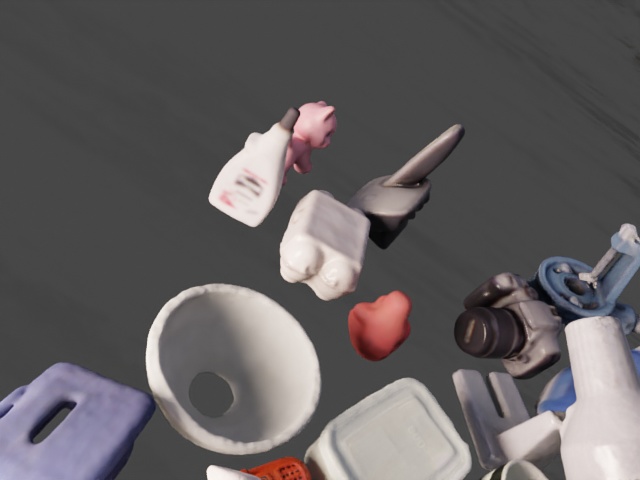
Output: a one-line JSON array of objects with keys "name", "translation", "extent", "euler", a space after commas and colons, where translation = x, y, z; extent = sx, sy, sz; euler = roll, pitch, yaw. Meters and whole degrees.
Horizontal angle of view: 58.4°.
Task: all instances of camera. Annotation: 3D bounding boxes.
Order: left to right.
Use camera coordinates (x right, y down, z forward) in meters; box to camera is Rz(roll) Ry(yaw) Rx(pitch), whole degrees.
[{"name": "camera", "translation": [0.253, 0.110, 0.793], "extent": [0.137, 0.100, 0.143], "euler": [8, 47, -32]}]

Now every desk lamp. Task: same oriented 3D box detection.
[{"name": "desk lamp", "translation": [0.271, 0.194, 0.633], "extent": [0.118, 0.213, 0.203], "euler": [12, 45, -29]}]

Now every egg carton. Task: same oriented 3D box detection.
[{"name": "egg carton", "translation": [0.007, 0.003, 0.733], "extent": [0.107, 0.069, 0.150], "euler": [28, 40, -12]}]

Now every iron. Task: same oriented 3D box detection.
[{"name": "iron", "translation": [0.400, 0.204, 0.780], "extent": [0.118, 0.141, 0.259], "euler": [46, 39, 10]}]

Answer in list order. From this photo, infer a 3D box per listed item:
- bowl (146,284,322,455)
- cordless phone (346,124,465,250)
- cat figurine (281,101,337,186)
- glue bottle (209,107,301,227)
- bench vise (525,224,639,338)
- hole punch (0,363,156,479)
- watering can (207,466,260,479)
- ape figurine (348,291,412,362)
[{"name": "bowl", "translation": [-0.087, 0.127, 0.533], "extent": [0.168, 0.074, 0.167], "euler": [21, 41, -20]}, {"name": "cordless phone", "translation": [0.126, -0.089, 0.823], "extent": [0.094, 0.185, 0.148], "euler": [39, 39, 1]}, {"name": "cat figurine", "translation": [-0.024, -0.151, 0.822], "extent": [0.067, 0.117, 0.128], "euler": [43, 39, 7]}, {"name": "glue bottle", "translation": [-0.068, -0.092, 0.685], "extent": [0.078, 0.173, 0.037], "euler": [27, 40, -13]}, {"name": "bench vise", "translation": [0.430, 0.067, 0.876], "extent": [0.208, 0.219, 0.121], "euler": [14, 44, -27]}, {"name": "hole punch", "translation": [-0.192, 0.147, 0.419], "extent": [0.101, 0.091, 0.109], "euler": [36, 39, -2]}, {"name": "watering can", "translation": [-0.069, 0.230, 0.349], "extent": [0.101, 0.193, 0.172], "euler": [4, 50, -35]}, {"name": "ape figurine", "translation": [0.078, 0.095, 0.679], "extent": [0.078, 0.092, 0.076], "euler": [35, 39, -4]}]
